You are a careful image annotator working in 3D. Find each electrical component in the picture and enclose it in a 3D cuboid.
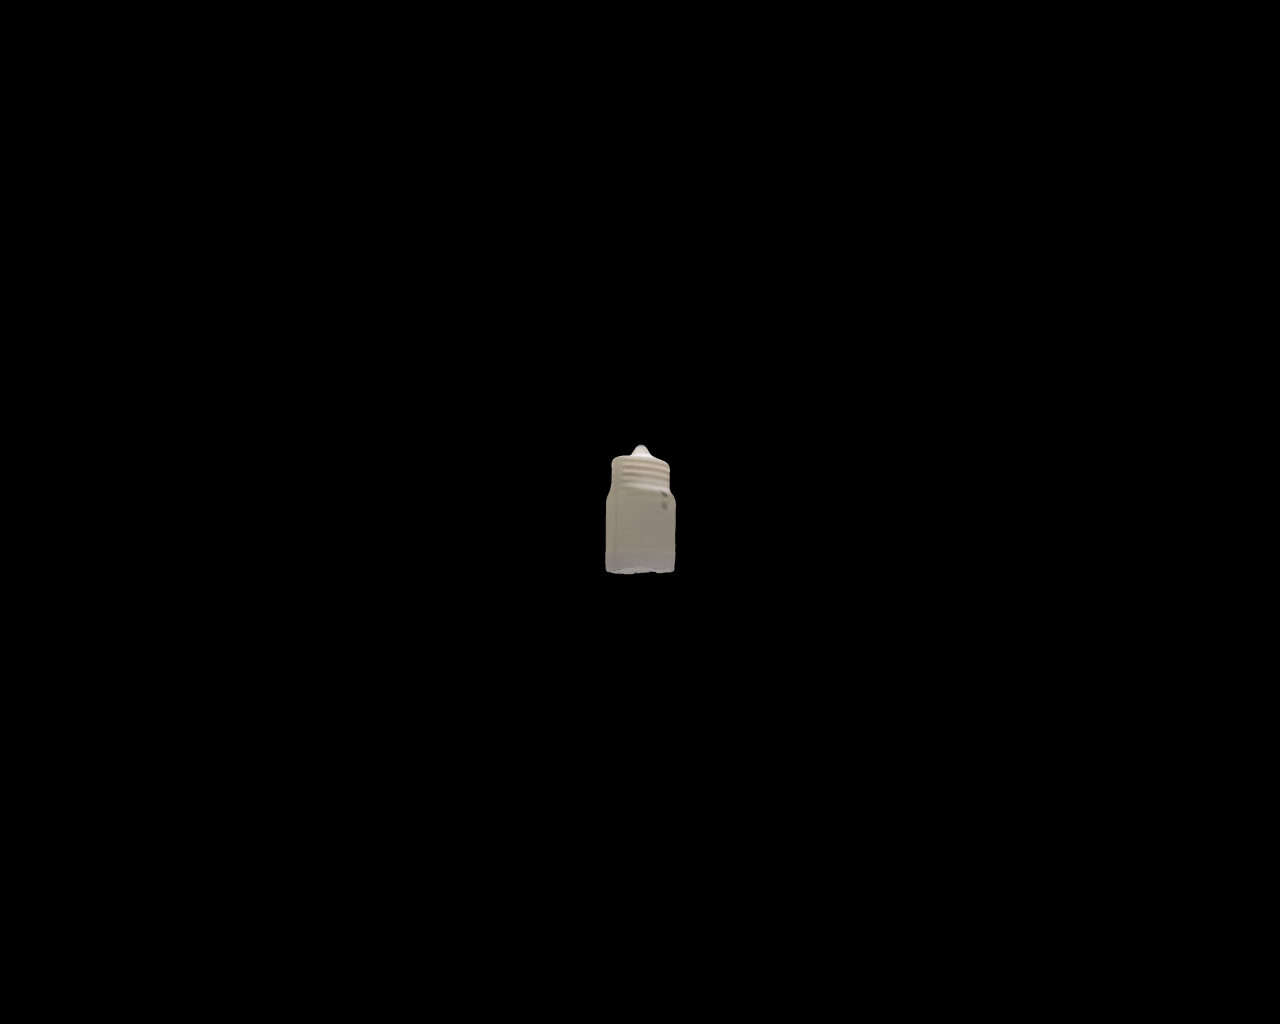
[{"bbox_3d":[0.001,-0.003,0.650,0.043,0.081,0.043,0,-8,0],"label":"electrical component"}]
